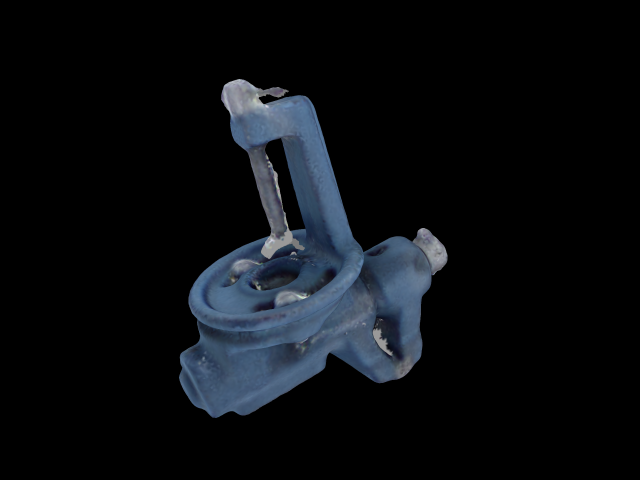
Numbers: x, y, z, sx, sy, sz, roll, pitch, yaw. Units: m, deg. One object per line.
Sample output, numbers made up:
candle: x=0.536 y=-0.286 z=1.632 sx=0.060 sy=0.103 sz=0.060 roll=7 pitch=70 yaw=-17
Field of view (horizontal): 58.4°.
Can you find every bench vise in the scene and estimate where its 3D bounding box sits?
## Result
bench vise: x=-0.005 y=-0.001 z=0.408 sx=0.121 sy=0.220 sz=0.208 roll=14 pitch=22 yaw=40
